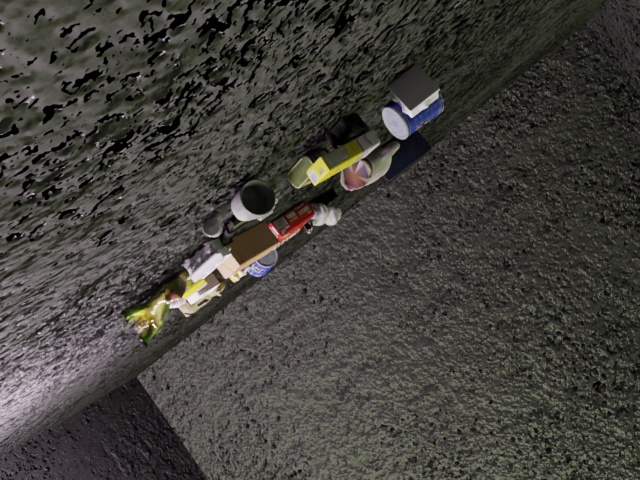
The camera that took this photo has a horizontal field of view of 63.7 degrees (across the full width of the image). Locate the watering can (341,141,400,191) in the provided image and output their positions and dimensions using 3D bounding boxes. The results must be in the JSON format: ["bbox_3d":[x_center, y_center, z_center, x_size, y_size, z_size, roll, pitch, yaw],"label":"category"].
[{"bbox_3d":[0.158,-0.244,1.895,0.227,0.104,0.341,-32,173,-43],"label":"watering can"}]

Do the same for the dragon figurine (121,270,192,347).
[{"bbox_3d":[-0.452,0.182,1.502,0.246,0.122,0.407,-45,-172,-20],"label":"dragon figurine"}]

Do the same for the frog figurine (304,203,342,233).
[{"bbox_3d":[0.006,-0.103,2.044,0.161,0.124,0.134,-30,156,-16],"label":"frog figurine"}]
